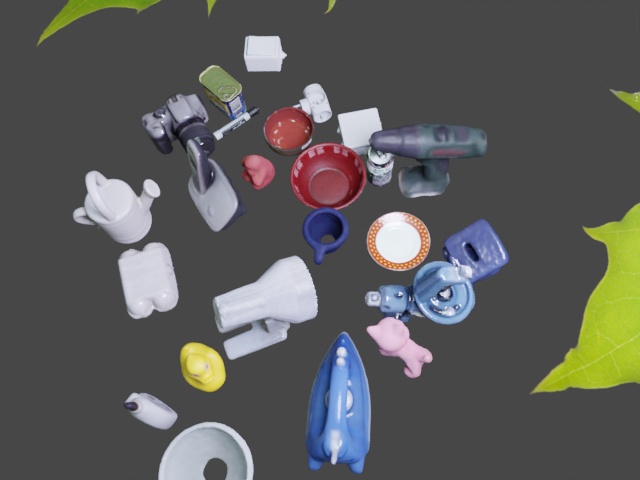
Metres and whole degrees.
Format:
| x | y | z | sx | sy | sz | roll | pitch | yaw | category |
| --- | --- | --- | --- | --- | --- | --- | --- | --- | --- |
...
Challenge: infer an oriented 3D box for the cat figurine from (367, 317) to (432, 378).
| x | y | z | sx | sy | sz | roll | pitch | yaw | category |
| --- | --- | --- | --- | --- | --- | --- | --- | --- | --- |
| 0.151 | 0.192 | 1.067 | 0.127 | 0.118 | 0.067 | 35 | 75 | 15 | cat figurine |

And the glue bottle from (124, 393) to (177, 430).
| x | y | z | sx | sy | sz | roll | pitch | yaw | category |
| --- | --- | --- | --- | --- | --- | --- | --- | --- | --- |
| -0.312 | 0.301 | 1.020 | 0.078 | 0.173 | 0.037 | 32 | 74 | 14 | glue bottle |

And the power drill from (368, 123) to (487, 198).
| x | y | z | sx | sy | sz | roll | pitch | yaw | category |
| --- | --- | --- | --- | --- | --- | --- | --- | --- | --- |
| 0.210 | -0.163 | 1.150 | 0.229 | 0.208 | 0.075 | -7 | 69 | 1 | power drill |

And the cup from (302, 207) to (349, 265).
| x | y | z | sx | sy | sz | roll | pitch | yaw | category |
| --- | --- | --- | --- | --- | --- | --- | --- | --- | --- |
| 0.011 | 0.004 | 1.158 | 0.091 | 0.095 | 0.118 | 10 | 70 | 7 | cup |

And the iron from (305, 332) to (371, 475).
| x | y | z | sx | sy | sz | roll | pitch | yaw | category |
| --- | --- | --- | --- | --- | --- | --- | --- | --- | --- |
| 0.034 | 0.280 | 1.027 | 0.118 | 0.141 | 0.258 | 2 | 69 | 4 | iron |

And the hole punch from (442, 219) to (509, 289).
| x | y | z | sx | sy | sz | roll | pitch | yaw | category |
| --- | --- | --- | --- | --- | --- | --- | --- | --- | --- |
| 0.306 | 0.029 | 1.135 | 0.101 | 0.091 | 0.108 | -25 | 70 | -6 | hole punch |

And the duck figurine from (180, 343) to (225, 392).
| x | y | z | sx | sy | sz | roll | pitch | yaw | category |
| --- | --- | --- | --- | --- | --- | --- | --- | --- | --- |
| -0.230 | 0.237 | 1.087 | 0.077 | 0.086 | 0.104 | -39 | 72 | -11 | duck figurine |

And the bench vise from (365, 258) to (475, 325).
| x | y | z | sx | sy | sz | roll | pitch | yaw | category |
| --- | --- | --- | --- | --- | --- | --- | --- | --- | --- |
| 0.194 | 0.104 | 1.043 | 0.207 | 0.220 | 0.121 | -22 | 69 | -5 | bench vise |

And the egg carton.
| x | y | z | sx | sy | sz | roll | pitch | yaw | category |
| --- | --- | --- | --- | --- | --- | --- | --- | --- | --- |
| -0.347 | 0.081 | 1.161 | 0.107 | 0.069 | 0.150 | -19 | 69 | -4 | egg carton |

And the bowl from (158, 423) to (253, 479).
| x | y | z | sx | sy | sz | roll | pitch | yaw | category |
| --- | --- | --- | --- | --- | --- | --- | --- | --- | --- |
| -0.196 | 0.416 | 1.023 | 0.167 | 0.075 | 0.167 | -1 | 69 | 3 | bowl |

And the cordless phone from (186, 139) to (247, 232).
| x | y | z | sx | sy | sz | roll | pitch | yaw | category |
| --- | --- | --- | --- | --- | --- | --- | --- | --- | --- |
| -0.225 | -0.113 | 1.166 | 0.094 | 0.185 | 0.147 | -33 | 71 | -9 | cordless phone |

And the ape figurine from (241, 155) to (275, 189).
| x | y | z | sx | sy | sz | roll | pitch | yaw | category |
| --- | --- | --- | --- | --- | --- | --- | --- | --- | --- |
| -0.138 | -0.154 | 1.227 | 0.076 | 0.092 | 0.078 | -8 | 69 | 0 | ape figurine |

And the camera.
| x | y | z | sx | sy | sz | roll | pitch | yaw | category |
| --- | --- | --- | --- | --- | --- | --- | --- | --- | --- |
| -0.303 | -0.242 | 1.265 | 0.143 | 0.101 | 0.136 | -30 | 70 | -8 | camera |

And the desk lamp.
| x | y | z | sx | sy | sz | roll | pitch | yaw | category |
| --- | --- | --- | --- | --- | --- | --- | --- | --- | --- |
| -0.105 | 0.129 | 1.053 | 0.203 | 0.213 | 0.118 | -22 | 69 | -5 | desk lamp |

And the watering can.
| x | y | z | sx | sy | sz | roll | pitch | yaw | category |
| --- | --- | --- | --- | --- | --- | --- | --- | --- | --- |
| -0.413 | -0.077 | 1.158 | 0.173 | 0.194 | 0.100 | -38 | 72 | -11 | watering can |
